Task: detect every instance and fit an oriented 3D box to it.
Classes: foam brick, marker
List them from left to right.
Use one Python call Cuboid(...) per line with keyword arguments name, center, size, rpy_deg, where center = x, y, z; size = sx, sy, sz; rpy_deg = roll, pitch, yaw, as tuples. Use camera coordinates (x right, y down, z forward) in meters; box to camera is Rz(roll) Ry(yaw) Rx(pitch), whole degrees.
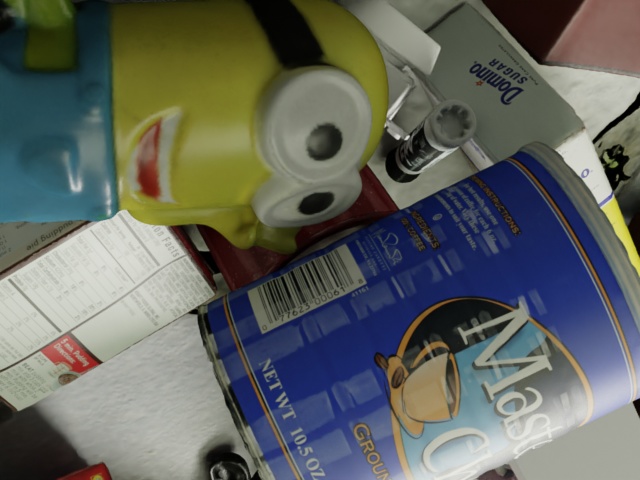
Cuboid(name="marker", center=(0.047, -0.042, 0.478), size=(0.020, 0.020, 0.121), rpy_deg=(-28, 179, -7))
Cuboid(name="foam brick", center=(0.122, -0.110, 0.474), size=(0.078, 0.053, 0.051), rpy_deg=(-1, 135, -38))

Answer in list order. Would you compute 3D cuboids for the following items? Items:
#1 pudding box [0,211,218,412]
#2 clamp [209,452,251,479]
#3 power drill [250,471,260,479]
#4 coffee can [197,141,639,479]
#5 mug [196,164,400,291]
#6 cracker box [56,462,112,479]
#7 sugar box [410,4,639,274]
Cuboid(name="pudding box", center=(-0.111, 0.018, 0.465), size=(0.113, 0.039, 0.090), rpy_deg=(-32, 144, -4))
Cuboid(name="clamp", center=(-0.047, 0.206, 0.712), size=(0.039, 0.120, 0.171), rpy_deg=(3, 167, 8))
Cuboid(name="power drill", center=(-0.032, 0.140, 0.556), size=(0.187, 0.057, 0.184), rpy_deg=(-57, 180, -11))
Cuboid(name="coffee can", center=(0.039, 0.040, 0.396), size=(0.140, 0.103, 0.102), rpy_deg=(-26, 145, 0))
Cuboid(name="mug", center=(-0.003, 0.001, 0.486), size=(0.093, 0.081, 0.117), rpy_deg=(-36, 144, 6))
Cuboid(name="cracker box", center=(-0.195, 0.183, 0.516), size=(0.213, 0.072, 0.164), rpy_deg=(-20, 171, -16))
Cuboid(name="sugar box", center=(0.107, -0.029, 0.524), size=(0.048, 0.093, 0.176), rpy_deg=(-36, 145, 3))
